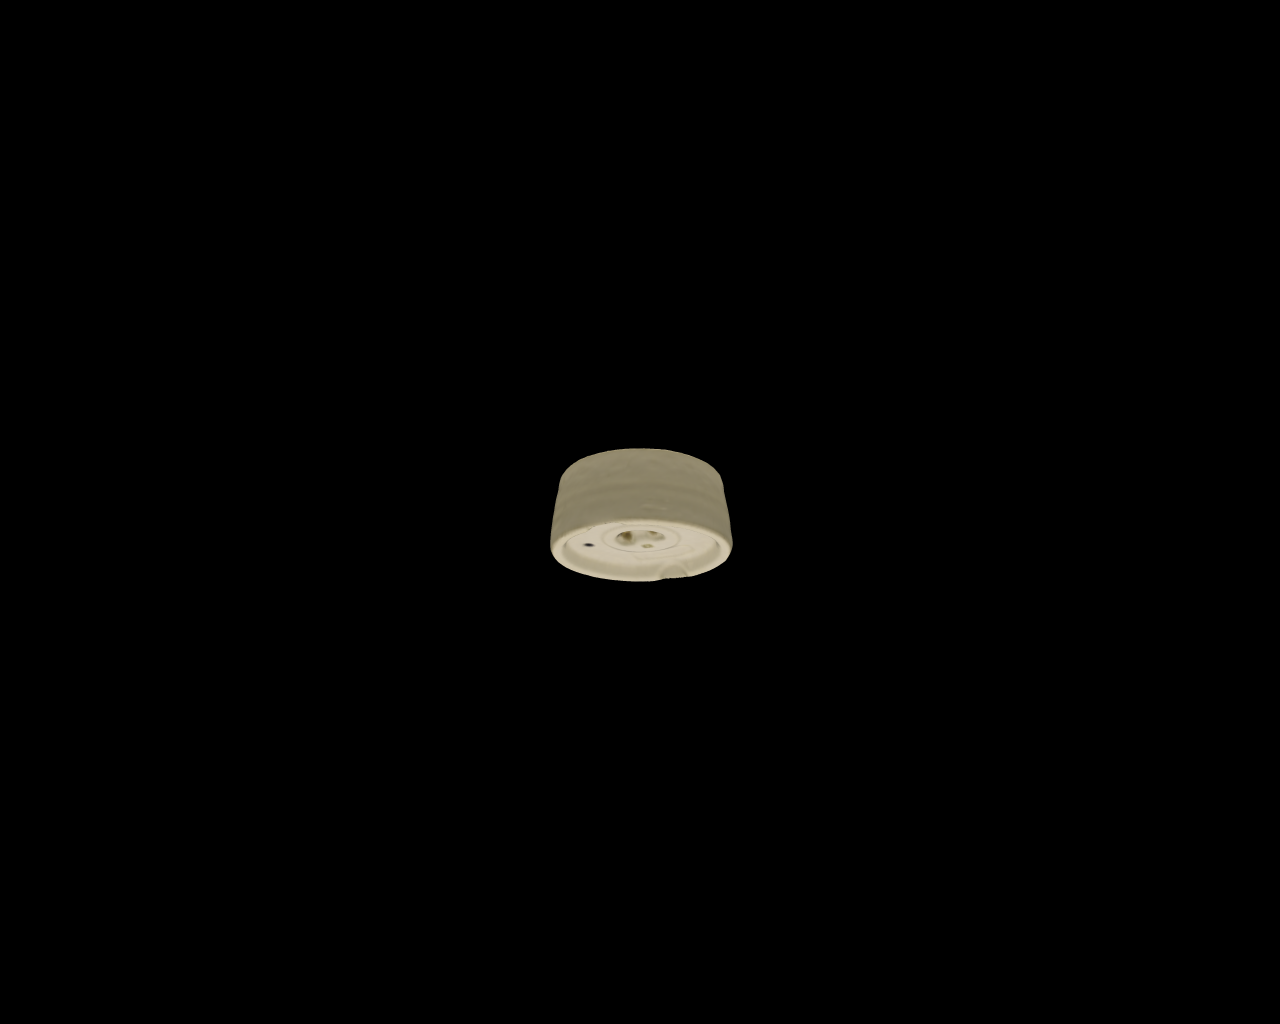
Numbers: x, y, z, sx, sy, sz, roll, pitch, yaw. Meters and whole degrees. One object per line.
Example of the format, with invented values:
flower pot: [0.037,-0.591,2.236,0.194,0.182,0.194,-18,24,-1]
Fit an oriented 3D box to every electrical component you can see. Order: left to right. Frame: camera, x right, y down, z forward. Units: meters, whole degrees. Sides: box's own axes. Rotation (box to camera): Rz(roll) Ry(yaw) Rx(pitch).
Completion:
electrical component: [0.001,-0.003,0.650,0.108,0.060,0.108,0,-22,0]
